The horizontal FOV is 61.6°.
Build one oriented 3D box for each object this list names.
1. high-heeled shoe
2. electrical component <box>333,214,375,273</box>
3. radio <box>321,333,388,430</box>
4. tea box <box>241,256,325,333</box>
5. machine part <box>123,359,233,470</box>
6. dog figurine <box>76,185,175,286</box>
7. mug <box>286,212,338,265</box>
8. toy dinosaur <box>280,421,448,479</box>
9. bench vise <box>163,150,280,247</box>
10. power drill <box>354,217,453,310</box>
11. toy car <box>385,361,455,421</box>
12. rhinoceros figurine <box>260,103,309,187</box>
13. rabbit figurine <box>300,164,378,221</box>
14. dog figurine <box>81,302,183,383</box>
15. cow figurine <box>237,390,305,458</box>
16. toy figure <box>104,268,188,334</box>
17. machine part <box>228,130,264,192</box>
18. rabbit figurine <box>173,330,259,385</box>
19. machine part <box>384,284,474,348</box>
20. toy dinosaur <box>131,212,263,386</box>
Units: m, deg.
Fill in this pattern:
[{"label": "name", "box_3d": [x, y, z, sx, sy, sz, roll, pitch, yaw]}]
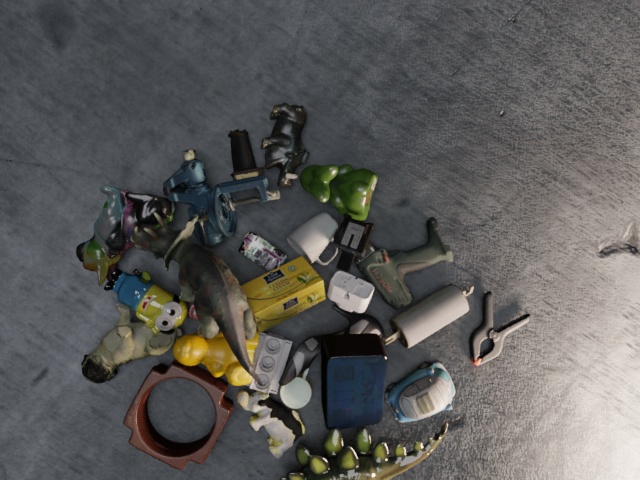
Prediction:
[{"label": "high-heeled shoe", "box_3d": [0.031, 0.257, 1.202, 0.145, 0.086, 0.249, 36, 74, 10]}, {"label": "electrical component", "box_3d": [0.067, 0.010, 1.183, 0.075, 0.047, 0.119, 24, 84, 13]}, {"label": "radio", "box_3d": [0.071, 0.307, 1.163, 0.131, 0.073, 0.229, -5, 125, -6]}, {"label": "tea box", "box_3d": [-0.084, 0.117, 1.177, 0.170, 0.068, 0.098, -28, 47, -18]}, {"label": "machine part", "box_3d": [-0.311, 0.381, 1.194, 0.201, 0.087, 0.201, 28, 89, -1]}, {"label": "dog figurine", "box_3d": [-0.432, -0.003, 1.189, 0.192, 0.108, 0.219, 12, 93, -5]}, {"label": "mug", "box_3d": [-0.003, -0.004, 1.218, 0.109, 0.081, 0.107, 42, 78, 4]}, {"label": "toy dinosaur", "box_3d": [0.063, 0.514, 1.171, 0.472, 0.105, 0.198, -17, 107, -2]}, {"label": "bench vise", "box_3d": [-0.210, -0.102, 1.181, 0.241, 0.129, 0.223, -9, 96, 11]}, {"label": "power drill", "box_3d": [0.183, 0.026, 1.225, 0.207, 0.086, 0.232, -28, 86, -7]}, {"label": "toy car", "box_3d": [0.232, 0.349, 1.210, 0.162, 0.103, 0.109, -25, 89, -5]}, {"label": "rhinoceros figurine", "box_3d": [-0.078, -0.216, 1.227, 0.112, 0.073, 0.190, 10, 86, -13]}, {"label": "rabbit figurine", "box_3d": [0.028, -0.115, 1.199, 0.170, 0.159, 0.121, 16, 98, 13]}, {"label": "dog figurine", "box_3d": [-0.421, 0.248, 1.201, 0.172, 0.121, 0.190, 24, 117, -23]}, {"label": "cow figurine", "box_3d": [-0.111, 0.392, 1.210, 0.098, 0.068, 0.167, -36, 94, -8]}, {"label": "toy figure", "box_3d": [-0.370, 0.125, 1.162, 0.180, 0.089, 0.082, 33, 116, -3]}, {"label": "machine part", "box_3d": [-0.175, -0.186, 1.235, 0.084, 0.039, 0.138, -14, 92, 6]}, {"label": "rabbit figurine", "box_3d": [-0.234, 0.234, 1.165, 0.173, 0.162, 0.121, 8, 89, -25]}, {"label": "machine part", "box_3d": [0.247, 0.171, 1.215, 0.243, 0.079, 0.079, -29, 90, -13]}, {"label": "toy dinosaur", "box_3d": [-0.220, 0.093, 1.075, 0.131, 0.192, 0.405, -35, 62, -22]}]
